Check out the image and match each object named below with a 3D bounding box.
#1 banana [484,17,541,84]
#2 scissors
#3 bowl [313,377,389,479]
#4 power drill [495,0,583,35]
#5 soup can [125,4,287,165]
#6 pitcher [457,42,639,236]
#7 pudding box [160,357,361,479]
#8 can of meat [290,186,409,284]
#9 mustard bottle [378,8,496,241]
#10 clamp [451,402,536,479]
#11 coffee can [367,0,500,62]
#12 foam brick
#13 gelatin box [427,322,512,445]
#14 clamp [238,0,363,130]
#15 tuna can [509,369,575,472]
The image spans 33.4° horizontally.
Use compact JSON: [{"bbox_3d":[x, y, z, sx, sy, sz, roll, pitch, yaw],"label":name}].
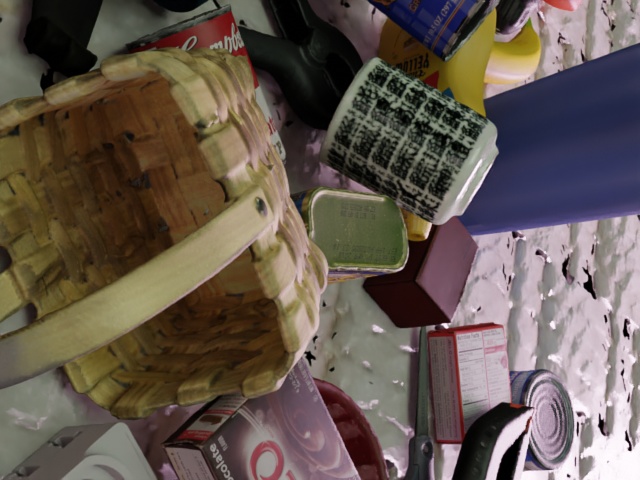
[{"bbox_3d":[0.148,-0.168,0.945,0.197,0.037,0.070,-14,64,-51],"label":"banana"},{"bbox_3d":[0.063,0.164,0.782,0.096,0.016,0.202,-2,82,-48],"label":"scissors"},{"bbox_3d":[-0.026,0.165,0.651,0.161,0.055,0.162,14,71,-46],"label":"bowl"},{"bbox_3d":[0.216,-0.259,0.960,0.057,0.184,0.187,35,13,13],"label":"power drill"},{"bbox_3d":[-0.068,-0.084,0.654,0.068,0.069,0.102,-36,111,-46],"label":"soup can"},{"bbox_3d":[0.213,-0.076,0.834,0.149,0.243,0.145,41,53,-34],"label":"pitcher"},{"bbox_3d":[-0.026,0.131,0.587,0.089,0.039,0.113,-41,112,-44],"label":"pudding box"},{"bbox_3d":[-0.005,0.001,0.694,0.101,0.084,0.057,3,79,-47],"label":"can of meat"},{"bbox_3d":[0.080,-0.090,0.801,0.058,0.096,0.191,27,62,-41],"label":"mustard bottle"},{"bbox_3d":[0.111,0.205,0.772,0.209,0.036,0.164,-49,137,-45],"label":"clamp"},{"bbox_3d":[0.063,-0.205,0.733,0.140,0.103,0.102,39,47,4],"label":"coffee can"},{"bbox_3d":[0.077,0.021,0.805,0.053,0.051,0.078,49,49,-30],"label":"foam brick"},{"bbox_3d":[0.119,0.112,0.845,0.073,0.030,0.089,-2,85,-48],"label":"gelatin box"},{"bbox_3d":[-0.014,-0.144,0.754,0.171,0.039,0.120,37,61,-40],"label":"clamp"},{"bbox_3d":[0.181,0.152,0.902,0.086,0.034,0.086,14,71,-46],"label":"tuna can"}]
